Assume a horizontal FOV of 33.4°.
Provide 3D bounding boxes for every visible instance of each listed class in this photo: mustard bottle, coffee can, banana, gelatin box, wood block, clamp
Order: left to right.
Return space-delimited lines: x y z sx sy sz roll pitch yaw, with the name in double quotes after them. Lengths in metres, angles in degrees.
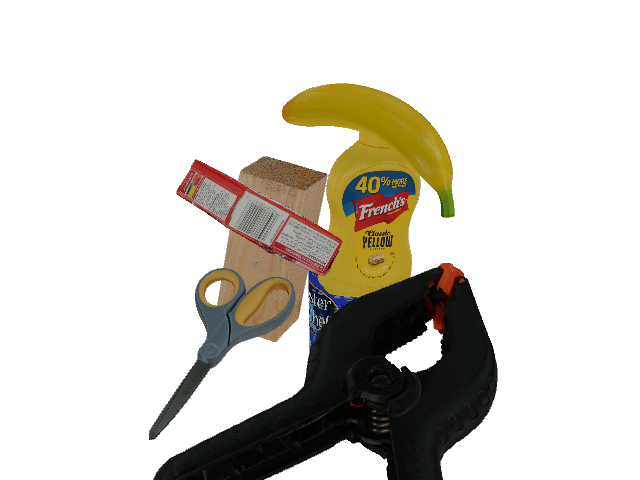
-0.039 -0.014 0.695 0.089 0.030 0.073 28 2 -38 "gelatin box"
-0.064 0.009 1.359 0.090 0.206 0.090 17 22 13 "wood block"
0.033 0.090 1.516 0.103 0.140 0.103 -1 21 0 "coffee can"
0.042 -0.093 0.892 0.198 0.070 0.037 35 23 33 "banana"
0.053 -0.040 1.081 0.096 0.192 0.058 -2 22 -19 "mustard bottle"
0.030 0.075 0.424 0.120 0.039 0.171 30 51 21 "clamp"

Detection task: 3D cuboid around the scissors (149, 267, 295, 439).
-0.102 0.083 0.900 0.096 0.016 0.201 28 47 29 "scissors"
